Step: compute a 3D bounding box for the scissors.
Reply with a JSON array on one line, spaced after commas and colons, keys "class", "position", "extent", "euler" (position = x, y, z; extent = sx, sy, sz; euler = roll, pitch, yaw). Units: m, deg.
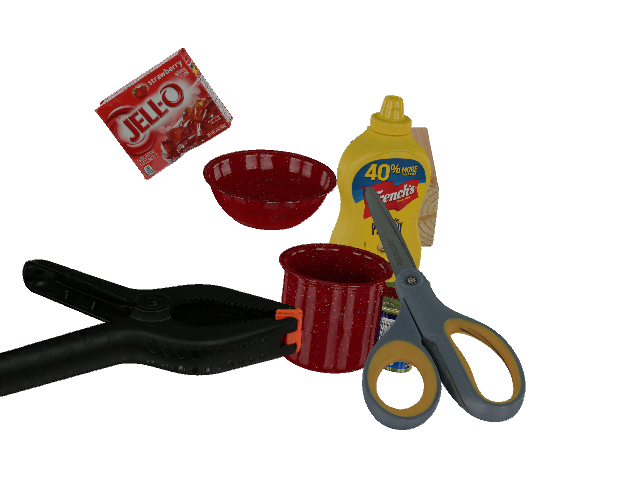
[{"class": "scissors", "position": [0.041, 0.039, 0.628], "extent": [0.096, 0.016, 0.202], "euler": [-23, 45, -18]}]

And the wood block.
[{"class": "wood block", "position": [0.109, -0.080, 1.485], "extent": [0.091, 0.090, 0.206], "euler": [2, 28, 0]}]

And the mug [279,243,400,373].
[{"class": "mug", "position": [0.020, 0.058, 0.870], "extent": [0.117, 0.081, 0.093], "euler": [10, 20, 11]}]

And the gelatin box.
[{"class": "gelatin box", "position": [-0.129, -0.104, 0.884], "extent": [0.089, 0.073, 0.030], "euler": [-30, 18, 13]}]

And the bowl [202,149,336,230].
[{"class": "bowl", "position": [-0.063, -0.056, 1.292], "extent": [0.162, 0.055, 0.162], "euler": [4, 26, -2]}]

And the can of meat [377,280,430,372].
[{"class": "can of meat", "position": [0.095, 0.099, 1.285], "extent": [0.057, 0.084, 0.102], "euler": [11, 25, 7]}]

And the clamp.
[{"class": "clamp", "position": [-0.119, 0.053, 0.723], "extent": [0.210, 0.036, 0.164], "euler": [-1, 24, -10]}]

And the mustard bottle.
[{"class": "mustard bottle", "position": [0.063, -0.053, 1.086], "extent": [0.096, 0.192, 0.058], "euler": [-1, 24, -16]}]
